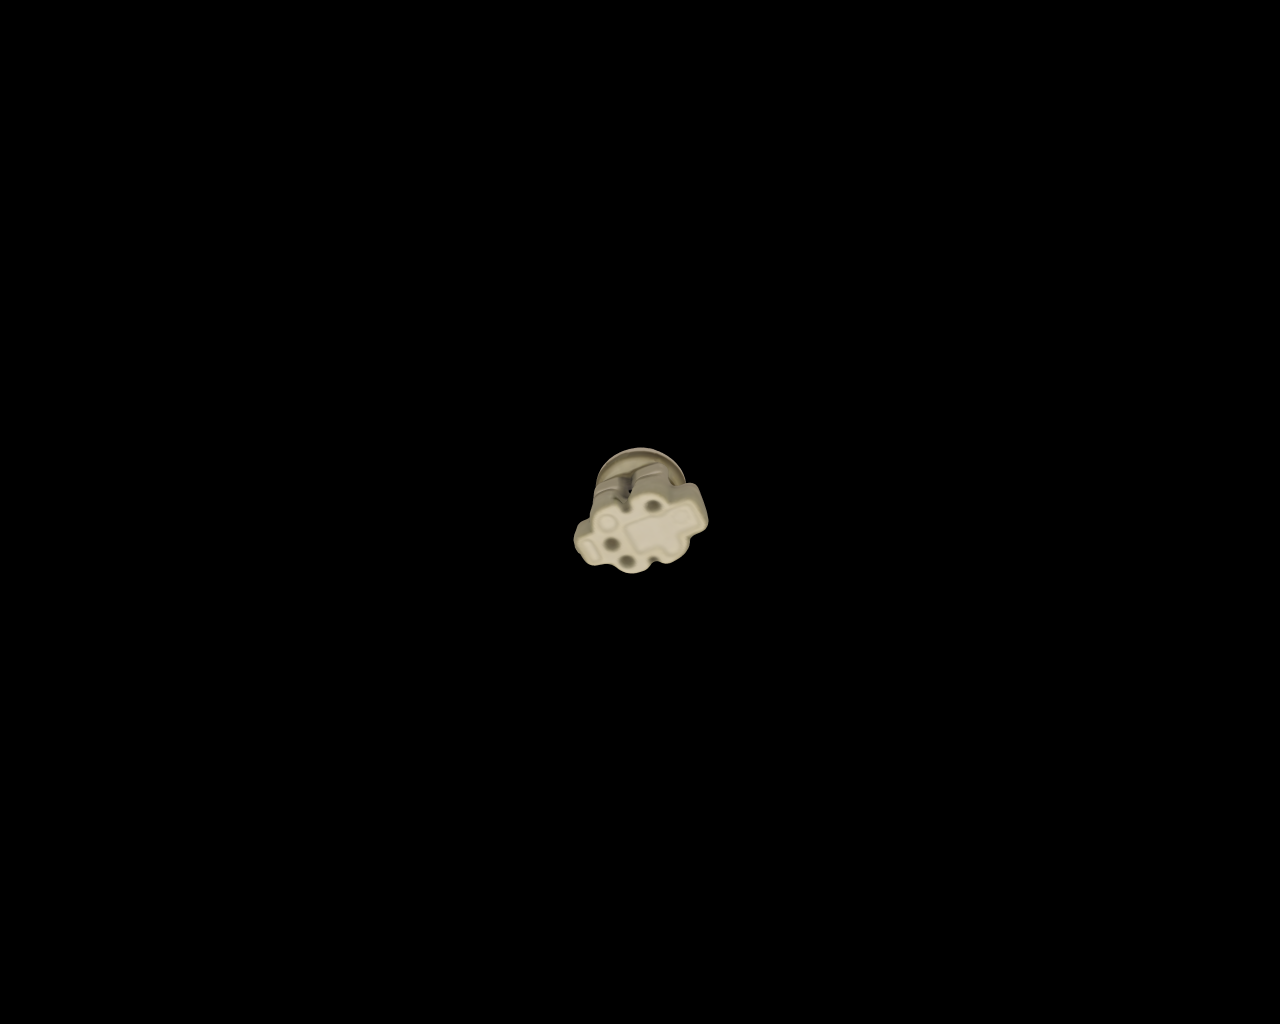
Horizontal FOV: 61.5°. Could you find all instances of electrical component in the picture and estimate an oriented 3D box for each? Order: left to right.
[{"bbox_3d":[0.001,-0.003,0.650,0.078,0.058,0.057,-20,31,13],"label":"electrical component"}]
